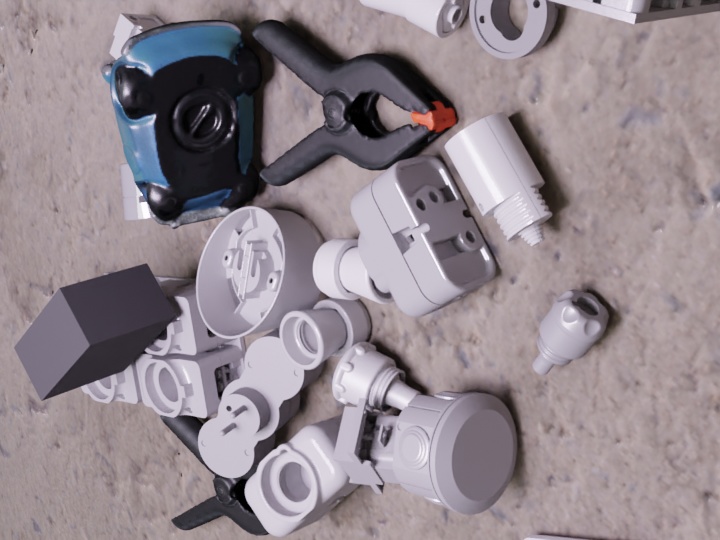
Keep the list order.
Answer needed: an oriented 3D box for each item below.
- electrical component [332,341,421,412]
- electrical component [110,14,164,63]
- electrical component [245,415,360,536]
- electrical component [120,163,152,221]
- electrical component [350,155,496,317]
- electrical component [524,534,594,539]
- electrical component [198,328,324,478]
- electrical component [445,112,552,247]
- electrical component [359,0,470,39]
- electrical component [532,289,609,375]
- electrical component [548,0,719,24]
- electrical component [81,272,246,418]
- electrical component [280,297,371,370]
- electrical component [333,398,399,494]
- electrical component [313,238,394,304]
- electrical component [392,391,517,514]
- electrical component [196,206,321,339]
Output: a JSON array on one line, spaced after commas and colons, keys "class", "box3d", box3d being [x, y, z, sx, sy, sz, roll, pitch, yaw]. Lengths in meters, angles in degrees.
[{"class": "electrical component", "box3d": [0.014, 0.084, 0.785, 0.062, 0.048, 0.048, 25, 120, 24]}, {"class": "electrical component", "box3d": [-0.178, -0.173, 0.879, 0.066, 0.048, 0.055, 42, 121, 26]}, {"class": "electrical component", "box3d": [-0.041, 0.160, 0.834, 0.095, 0.059, 0.053, -45, 71, 25]}, {"class": "electrical component", "box3d": [-0.173, -0.069, 0.904, 0.055, 0.055, 0.047, 0, 100, 43]}, {"class": "electrical component", "box3d": [0.039, -0.020, 0.719, 0.059, 0.054, 0.095, -34, 80, 44]}, {"class": "electrical component", "box3d": [0.152, 0.234, 0.694, 0.109, 0.056, 0.108, -7, 99, 44]}, {"class": "electrical component", "box3d": [-0.086, 0.109, 0.845, 0.052, 0.074, 0.138, 37, 115, 11]}, {"class": "electrical component", "box3d": [0.091, -0.052, 0.667, 0.043, 0.043, 0.081, -36, 78, 44]}, {"class": "electrical component", "box3d": [0.036, -0.174, 0.680, 0.065, 0.044, 0.044, 35, 125, 25]}, {"class": "electrical component", "box3d": [0.127, 0.042, 0.671, 0.035, 0.035, 0.061, 48, 133, 21]}, {"class": "electrical component", "box3d": [0.097, -0.187, 0.572, 0.186, 0.105, 0.060, 27, 121, 35]}, {"class": "electrical component", "box3d": [-0.186, 0.064, 0.955, 0.186, 0.060, 0.105, 3, 106, 43]}, {"class": "electrical component", "box3d": [-0.025, 0.045, 0.800, 0.045, 0.055, 0.045, 16, 114, 39]}, {"class": "electrical component", "box3d": [0.020, 0.129, 0.774, 0.064, 0.042, 0.081, 1, 150, 19]}, {"class": "electrical component", "box3d": [0.000, 0.000, 0.769, 0.055, 0.045, 0.045, 5, 107, 43]}, {"class": "electrical component", "box3d": [0.064, 0.121, 0.725, 0.051, 0.080, 0.080, 3, 106, 48]}, {"class": "electrical component", "box3d": [-0.077, 0.001, 0.823, 0.099, 0.064, 0.099, 4, 96, 47]}]
